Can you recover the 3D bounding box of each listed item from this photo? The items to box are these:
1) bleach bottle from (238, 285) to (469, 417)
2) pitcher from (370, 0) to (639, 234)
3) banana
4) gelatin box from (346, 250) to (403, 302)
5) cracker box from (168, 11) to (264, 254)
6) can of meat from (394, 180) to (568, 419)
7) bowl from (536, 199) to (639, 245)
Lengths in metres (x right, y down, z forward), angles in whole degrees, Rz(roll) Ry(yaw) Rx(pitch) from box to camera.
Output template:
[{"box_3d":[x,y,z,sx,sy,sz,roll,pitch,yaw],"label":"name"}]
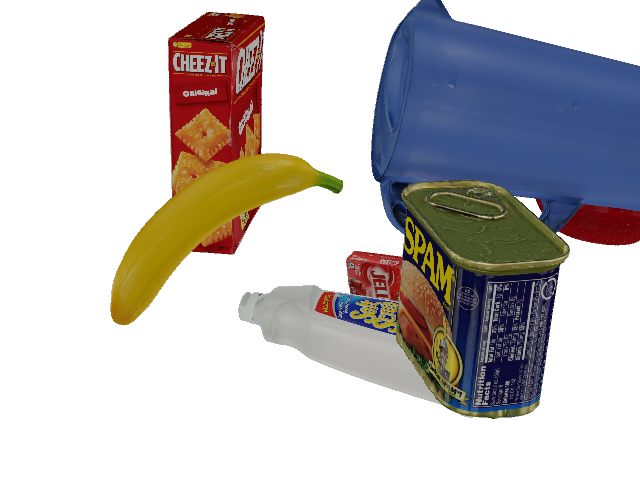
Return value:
[{"box_3d":[0.037,0.090,0.991,0.251,0.068,0.102,11,26,22],"label":"bleach bottle"},{"box_3d":[0.163,-0.081,0.824,0.242,0.149,0.145,10,43,-7],"label":"pitcher"},{"box_3d":[-0.081,-0.009,0.763,0.198,0.069,0.037,-31,25,7],"label":"banana"},{"box_3d":[0.073,0.060,1.334,0.073,0.089,0.030,8,31,24],"label":"gelatin box"},{"box_3d":[-0.102,-0.114,1.093,0.072,0.214,0.164,5,21,6],"label":"cracker box"},{"box_3d":[0.074,0.027,0.525,0.057,0.084,0.102,-4,25,-14],"label":"can of meat"},{"box_3d":[0.290,-0.036,1.109,0.162,0.055,0.162,5,19,-2],"label":"bowl"}]
